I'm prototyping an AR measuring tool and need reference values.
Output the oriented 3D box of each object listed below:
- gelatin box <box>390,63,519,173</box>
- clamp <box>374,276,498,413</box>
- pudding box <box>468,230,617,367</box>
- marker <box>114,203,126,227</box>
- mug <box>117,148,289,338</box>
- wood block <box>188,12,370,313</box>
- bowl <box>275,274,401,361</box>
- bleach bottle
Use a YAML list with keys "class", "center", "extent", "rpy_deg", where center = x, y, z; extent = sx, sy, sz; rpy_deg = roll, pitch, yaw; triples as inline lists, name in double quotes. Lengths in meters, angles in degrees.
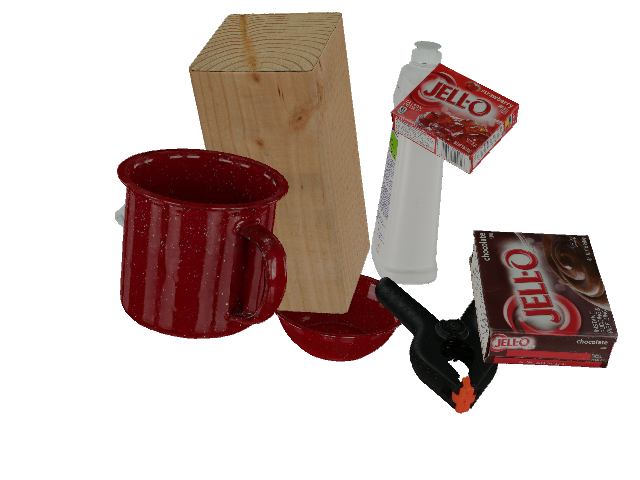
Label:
- class: "gelatin box"
  center: [0.119, -0.111, 0.951]
  extent: [0.089, 0.073, 0.030]
  rpy_deg: [34, -24, 25]
- class: "clamp"
  center: [0.127, 0.087, 0.981]
  extent: [0.120, 0.039, 0.171]
  rpy_deg: [-8, 40, -9]
- class: "pudding box"
  center: [0.159, 0.041, 0.782]
  extent: [0.090, 0.039, 0.113]
  rpy_deg: [3, 38, -2]
- class: "marker"
  center: [-0.160, -0.054, 1.061]
  extent: [0.020, 0.020, 0.121]
  rpy_deg: [0, 35, 37]
- class: "mug"
  center: [-0.060, 0.006, 0.585]
  extent: [0.093, 0.081, 0.117]
  rpy_deg: [-14, 31, -44]
- class: "wood block"
  center: [-0.024, -0.054, 0.793]
  extent: [0.090, 0.206, 0.090]
  rpy_deg: [3, 37, 17]
- class: "bowl"
  center: [0.020, 0.094, 1.245]
  extent: [0.162, 0.055, 0.162]
  rpy_deg: [4, 25, -2]
- class: "bleach bottle"
  center: [0.101, -0.085, 1.144]
  extent: [0.068, 0.251, 0.102]
  rpy_deg: [1, 26, -8]
